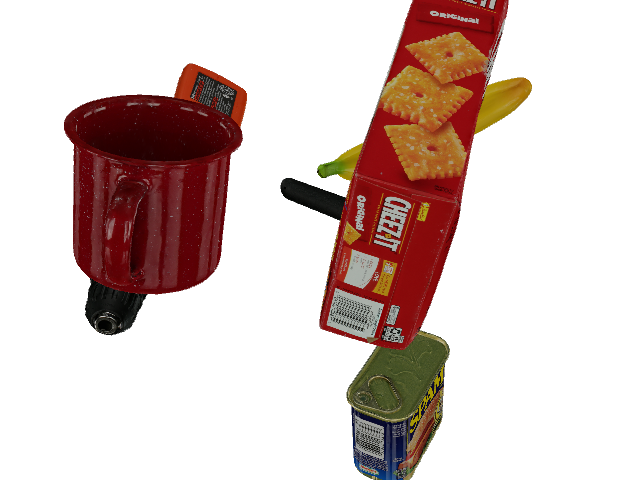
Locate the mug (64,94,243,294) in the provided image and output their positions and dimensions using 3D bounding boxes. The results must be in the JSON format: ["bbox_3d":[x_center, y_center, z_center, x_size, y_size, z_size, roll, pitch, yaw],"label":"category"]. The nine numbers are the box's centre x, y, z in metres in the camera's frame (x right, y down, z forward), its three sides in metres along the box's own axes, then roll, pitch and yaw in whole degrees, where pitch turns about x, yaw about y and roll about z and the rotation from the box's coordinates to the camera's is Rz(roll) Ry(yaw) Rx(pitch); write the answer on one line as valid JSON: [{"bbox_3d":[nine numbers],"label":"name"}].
[{"bbox_3d":[-0.092,-0.019,0.567,0.093,0.081,0.117,8,28,0],"label":"mug"}]

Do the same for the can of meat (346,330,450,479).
[{"bbox_3d":[0.064,0.136,0.873,0.057,0.084,0.102,16,42,23],"label":"can of meat"}]

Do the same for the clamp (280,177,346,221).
[{"bbox_3d":[0.061,-0.026,1.259,0.164,0.036,0.210,-15,51,-29],"label":"clamp"}]

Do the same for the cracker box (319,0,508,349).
[{"bbox_3d":[0.067,-0.056,0.736,0.072,0.213,0.164,17,-39,4],"label":"cracker box"}]

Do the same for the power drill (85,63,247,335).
[{"bbox_3d":[-0.128,-0.035,0.853,0.057,0.188,0.184,26,31,-16],"label":"power drill"}]

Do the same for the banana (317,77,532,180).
[{"bbox_3d":[0.095,-0.093,0.945,0.198,0.037,0.069,-24,6,12],"label":"banana"}]
